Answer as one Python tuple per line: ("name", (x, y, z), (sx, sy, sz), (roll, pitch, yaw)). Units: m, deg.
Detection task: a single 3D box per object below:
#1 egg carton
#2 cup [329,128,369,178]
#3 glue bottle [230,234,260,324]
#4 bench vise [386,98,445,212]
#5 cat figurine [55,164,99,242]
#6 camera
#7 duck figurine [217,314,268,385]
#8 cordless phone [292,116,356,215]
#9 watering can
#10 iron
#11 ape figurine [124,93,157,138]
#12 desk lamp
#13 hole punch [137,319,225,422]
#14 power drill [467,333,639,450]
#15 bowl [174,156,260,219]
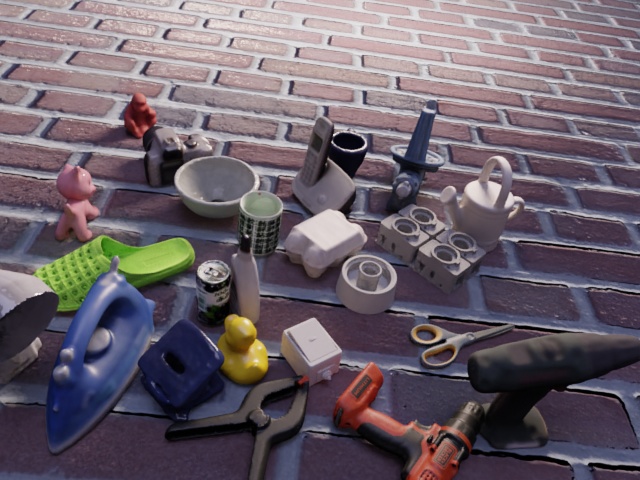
("egg carton", (0.010, 0.004, 1.081), (0.107, 0.069, 0.151), (37, 48, 28))
("cup", (0.058, -0.191, 1.291), (0.091, 0.095, 0.118), (10, 41, 1))
("glue bottle", (-0.122, 0.057, 0.917), (0.037, 0.173, 0.078), (-14, 46, -25))
("bench vise", (0.212, -0.171, 1.203), (0.121, 0.220, 0.207), (6, 41, -4))
("cat figurine", (-0.451, -0.079, 1.050), (0.067, 0.118, 0.127), (0, 42, -10))
("camera", (-0.314, -0.197, 1.223), (0.143, 0.101, 0.136), (-16, 47, -26))
("duck figurine", (-0.117, 0.159, 0.868), (0.078, 0.086, 0.104), (-17, 47, -27))
("cordless phone", (0.015, -0.144, 1.161), (0.094, 0.185, 0.147), (-22, 50, -31))
("watering can", (0.325, -0.074, 1.134), (0.173, 0.194, 0.100), (-17, 47, -27))
("iron", (-0.321, 0.148, 0.800), (0.118, 0.141, 0.258), (10, 41, 0))
("ape figurine", (-0.416, -0.294, 1.320), (0.078, 0.092, 0.076), (-15, 46, -25))
("desk lamp", (-0.451, 0.103, 0.771), (0.202, 0.213, 0.118), (26, 44, 19))
("hole punch", (-0.198, 0.185, 0.820), (0.108, 0.091, 0.101), (37, 48, 28))
("power drill", (0.308, 0.206, 0.802), (0.230, 0.208, 0.075), (0, 42, -10))
("bowl", (-0.205, -0.094, 1.146), (0.167, 0.075, 0.167), (5, 41, -5))
